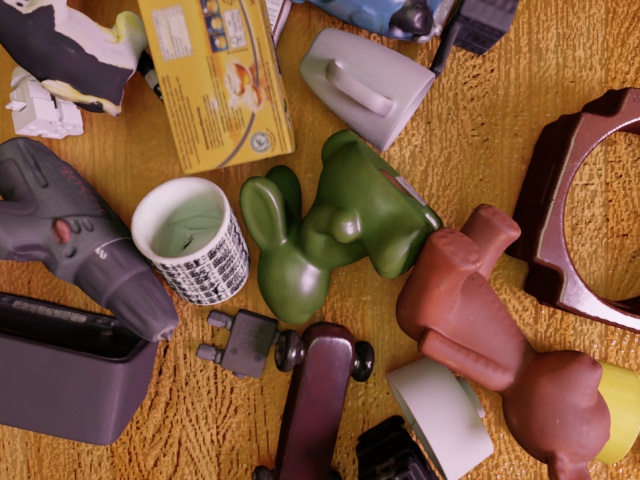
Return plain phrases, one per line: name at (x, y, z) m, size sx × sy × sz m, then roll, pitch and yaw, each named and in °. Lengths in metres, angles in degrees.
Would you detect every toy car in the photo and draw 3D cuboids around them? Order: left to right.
toy car at (-0.010, 0.175, 0.513) m, size 0.089 × 0.053 × 0.202 m, roll 9°, pitch 98°, yaw -18°
toy car at (0.037, -0.234, 0.464) m, size 0.161 × 0.103 × 0.109 m, roll 25°, pitch 89°, yaw -16°

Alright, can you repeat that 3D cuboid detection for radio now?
radio at (-0.264, 0.097, 0.468) m, size 0.230 × 0.131 × 0.073 m, roll 15°, pitch 93°, yaw -1°

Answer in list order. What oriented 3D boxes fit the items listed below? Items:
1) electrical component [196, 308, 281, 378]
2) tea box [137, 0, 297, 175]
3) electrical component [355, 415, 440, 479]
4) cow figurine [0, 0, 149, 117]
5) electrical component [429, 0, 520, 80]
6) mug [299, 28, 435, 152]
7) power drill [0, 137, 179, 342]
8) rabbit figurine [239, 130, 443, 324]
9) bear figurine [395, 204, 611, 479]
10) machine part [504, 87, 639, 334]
electrical component at (-0.070, 0.103, 0.525) m, size 0.094 × 0.021 × 0.063 m, roll 17°, pitch 94°, yaw -3°
tea box at (-0.084, -0.148, 0.455) m, size 0.098 × 0.068 × 0.169 m, roll -10°, pitch 103°, yaw 4°
electrical component at (0.087, 0.244, 0.489) m, size 0.058 × 0.115 × 0.134 m, roll -31°, pitch 94°, yaw 6°
cow figurine at (-0.225, -0.168, 0.421) m, size 0.167 × 0.068 × 0.098 m, roll 30°, pitch 56°, yaw -33°
electrical component at (0.141, -0.197, 0.482) m, size 0.048 × 0.075 × 0.119 m, roll 21°, pitch 89°, yaw -1°
mug at (0.032, -0.137, 0.473) m, size 0.107 × 0.109 × 0.080 m, roll 35°, pitch 118°, yaw 7°
power drill at (-0.244, 0.007, 0.418) m, size 0.232 × 0.207 × 0.086 m, roll 51°, pitch 129°, yaw 21°
rabbit figurine at (-0.001, -0.001, 0.476) m, size 0.159 × 0.121 × 0.170 m, roll 45°, pitch 107°, yaw 0°
bear figurine at (0.156, 0.083, 0.419) m, size 0.196 × 0.120 × 0.131 m, roll 41°, pitch 129°, yaw 25°
machine part at (0.288, -0.020, 0.489) m, size 0.201 × 0.087 × 0.201 m, roll 16°, pitch 93°, yaw 0°
